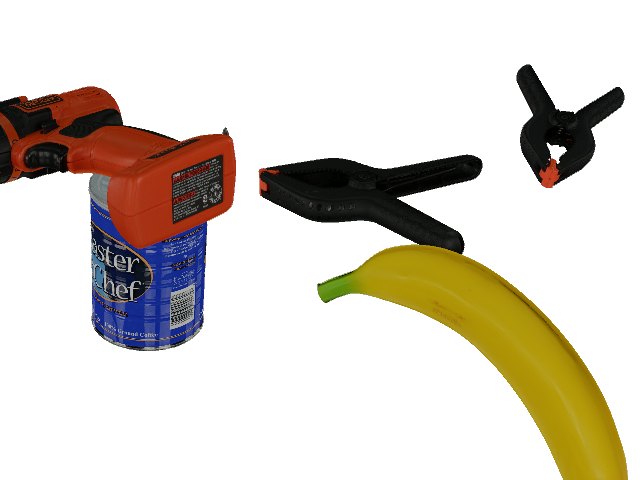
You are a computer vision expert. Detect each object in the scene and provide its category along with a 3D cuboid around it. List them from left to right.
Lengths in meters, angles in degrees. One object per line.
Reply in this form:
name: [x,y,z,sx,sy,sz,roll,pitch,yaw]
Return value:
power drill: [-0.166,-0.052,0.719,0.188,0.057,0.184,21,33,32]
coffee can: [-0.151,0.011,0.941,0.103,0.140,0.103,4,30,-3]
clamp: [0.048,-0.048,0.992,0.210,0.036,0.164,10,32,18]
banana: [0.093,0.061,0.551,0.198,0.070,0.037,40,22,13]
clamp: [0.252,-0.129,1.156,0.120,0.039,0.171,18,48,18]
